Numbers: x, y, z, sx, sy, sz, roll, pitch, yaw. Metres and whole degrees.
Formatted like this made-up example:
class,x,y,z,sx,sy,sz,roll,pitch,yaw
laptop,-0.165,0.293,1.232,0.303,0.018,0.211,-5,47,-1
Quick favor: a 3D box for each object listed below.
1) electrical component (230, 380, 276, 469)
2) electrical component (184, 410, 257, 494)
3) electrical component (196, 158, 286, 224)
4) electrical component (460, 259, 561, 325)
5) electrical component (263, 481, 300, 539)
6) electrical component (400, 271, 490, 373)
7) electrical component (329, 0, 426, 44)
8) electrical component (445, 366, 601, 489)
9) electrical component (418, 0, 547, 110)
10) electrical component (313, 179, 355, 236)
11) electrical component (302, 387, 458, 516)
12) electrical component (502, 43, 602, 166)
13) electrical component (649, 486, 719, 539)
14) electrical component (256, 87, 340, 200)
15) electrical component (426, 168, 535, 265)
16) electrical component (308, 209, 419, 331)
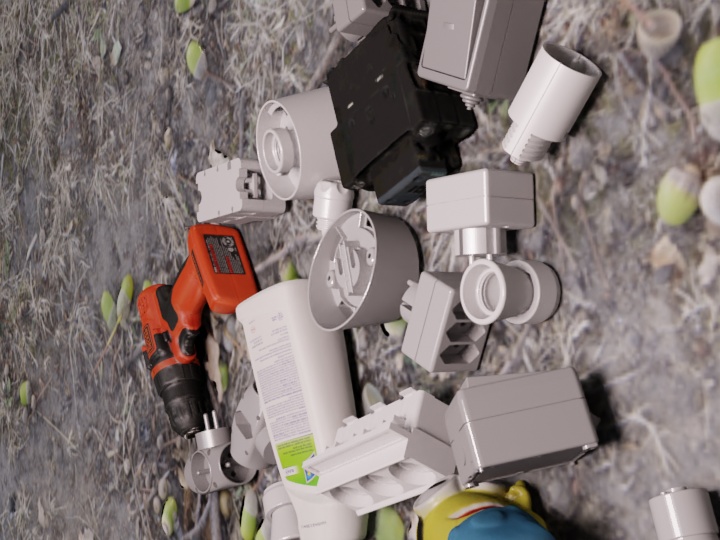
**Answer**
class,x,y,z,sx,sy,sz,roll,pitch,yaw
electrical component,-0.082,0.153,0.998,0.079,0.043,0.077,45,124,45
electrical component,-0.144,0.181,1.080,0.077,0.044,0.079,-27,72,51
electrical component,-0.112,-0.074,1.037,0.089,0.056,0.050,-10,81,54
electrical component,0.103,0.015,0.736,0.045,0.055,0.045,-3,87,54
electrical component,-0.062,0.222,0.962,0.045,0.045,0.055,-51,41,40
electrical component,0.056,0.031,0.808,0.077,0.047,0.065,34,116,50
electrical component,0.004,-0.209,0.872,0.077,0.066,0.047,-26,68,51
electrical component,0.109,0.098,0.701,0.061,0.096,0.061,101,157,-67
electrical component,0.082,-0.162,0.767,0.062,0.061,0.096,31,113,50
electrical component,-0.024,-0.047,0.934,0.035,0.035,0.061,22,109,52
electrical component,0.022,0.141,0.831,0.121,0.079,0.063,-34,32,49
electrical component,0.124,-0.106,0.723,0.043,0.043,0.081,55,131,40
electrical component,0.192,0.159,0.623,0.044,0.044,0.065,-36,56,48
electrical component,-0.051,-0.112,0.968,0.099,0.064,0.099,32,128,53
electrical component,0.086,-0.029,0.769,0.066,0.047,0.076,-6,84,54
electrical component,0.000,0.000,0.872,0.099,0.064,0.099,-3,87,54
